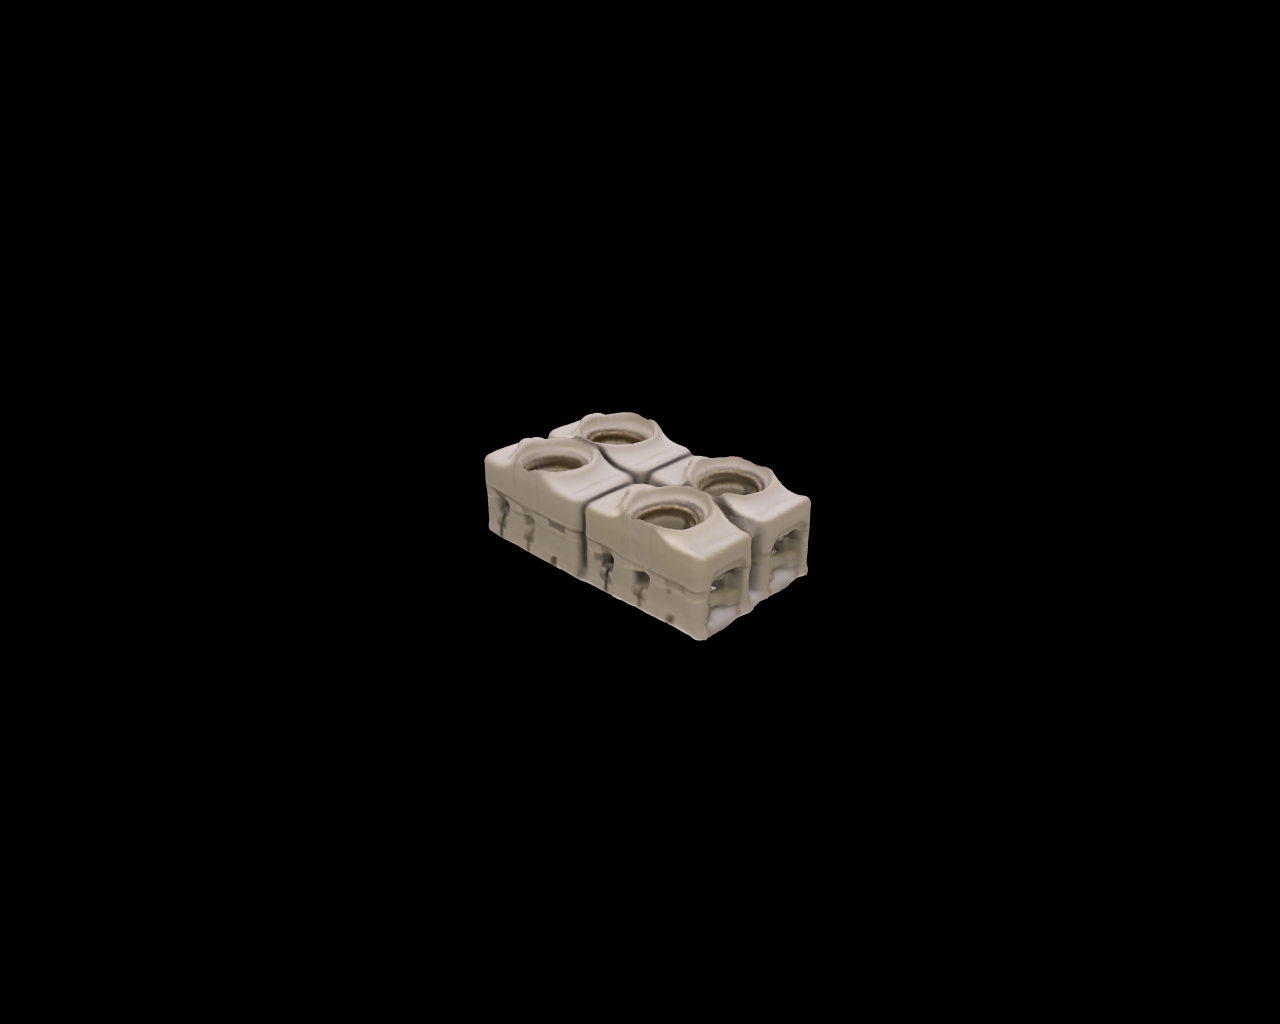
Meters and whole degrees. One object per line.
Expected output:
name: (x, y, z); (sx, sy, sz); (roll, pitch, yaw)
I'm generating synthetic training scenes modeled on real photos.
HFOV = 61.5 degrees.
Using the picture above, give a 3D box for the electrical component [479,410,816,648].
electrical component: (0.001, -0.003, 0.650); (0.186, 0.060, 0.106); (25, 37, 38)
